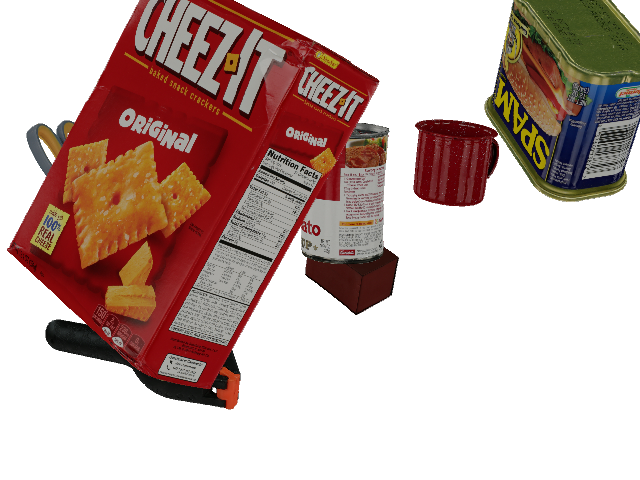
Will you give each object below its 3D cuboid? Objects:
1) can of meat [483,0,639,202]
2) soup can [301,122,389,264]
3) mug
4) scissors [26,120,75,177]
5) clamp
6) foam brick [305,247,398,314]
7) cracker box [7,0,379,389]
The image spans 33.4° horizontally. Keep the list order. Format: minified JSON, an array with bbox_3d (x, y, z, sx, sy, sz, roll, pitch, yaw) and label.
[{"bbox_3d":[0.139,-0.087,0.599,0.057,0.084,0.102,-10,46,-14],"label":"can of meat"},{"bbox_3d":[0.019,-0.039,0.843,0.068,0.102,0.068,1,14,0],"label":"soup can"},{"bbox_3d":[0.159,-0.089,1.218,0.117,0.081,0.093,-11,23,-39],"label":"mug"},{"bbox_3d":[-0.204,-0.032,1.001,0.016,0.201,0.096,-25,26,19],"label":"scissors"},{"bbox_3d":[-0.124,0.083,0.870,0.172,0.039,0.120,22,36,25],"label":"clamp"},{"bbox_3d":[0.031,0.026,1.060,0.052,0.051,0.078,-26,48,-35],"label":"foam brick"},{"bbox_3d":[-0.086,-0.043,0.657,0.164,0.214,0.072,34,8,40],"label":"cracker box"}]
